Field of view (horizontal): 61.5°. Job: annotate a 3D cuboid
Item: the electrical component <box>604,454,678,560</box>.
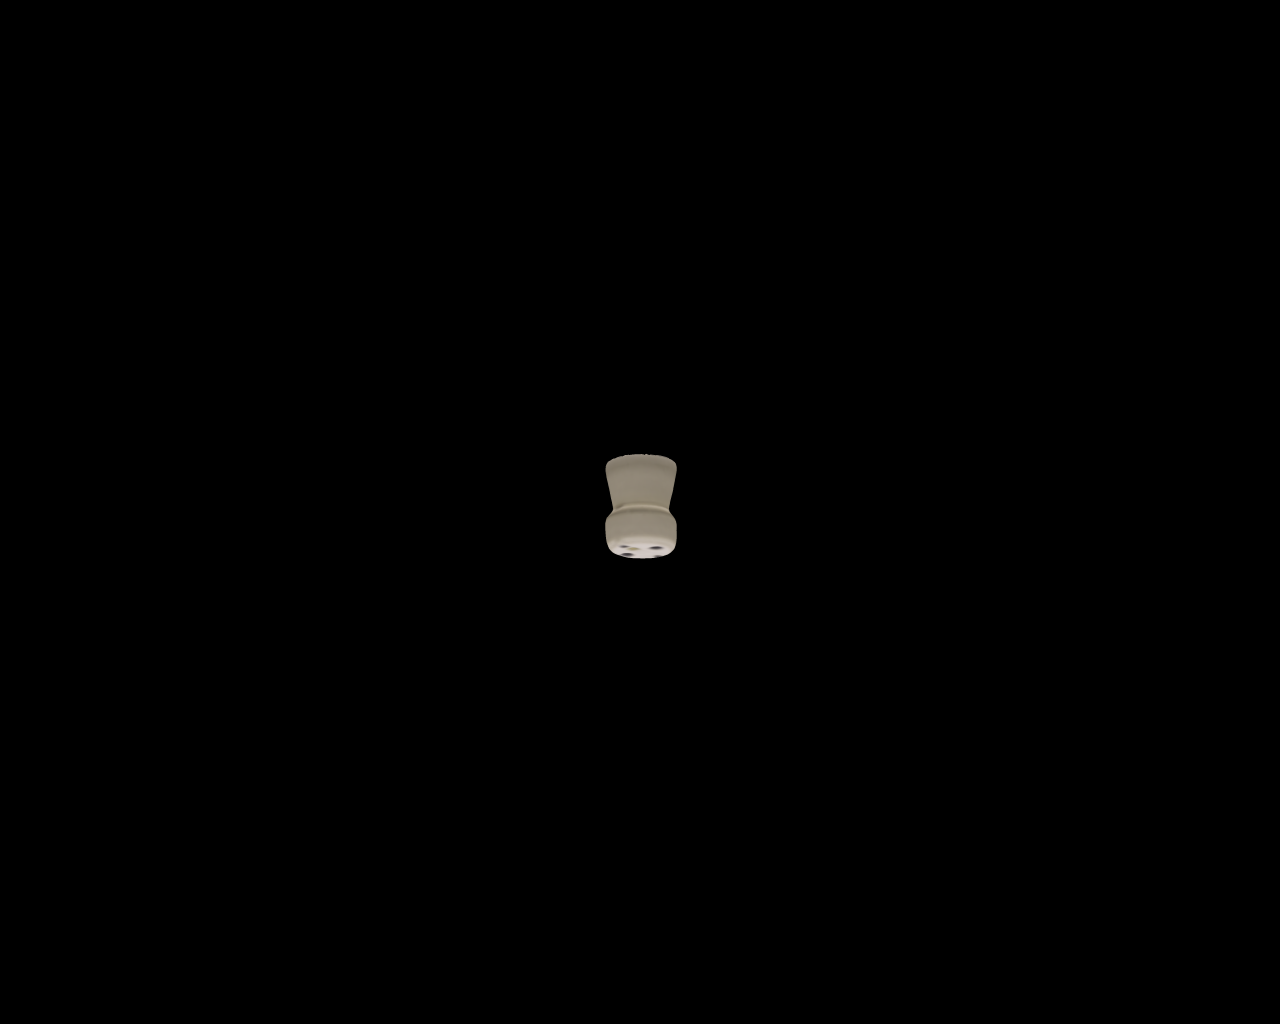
[{"bbox_3d":[0.001,-0.003,0.650,0.045,0.055,0.045,0,-16,0],"label":"electrical component"}]
